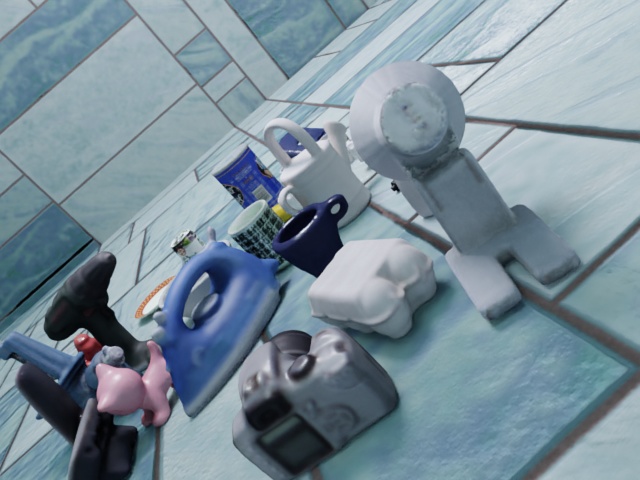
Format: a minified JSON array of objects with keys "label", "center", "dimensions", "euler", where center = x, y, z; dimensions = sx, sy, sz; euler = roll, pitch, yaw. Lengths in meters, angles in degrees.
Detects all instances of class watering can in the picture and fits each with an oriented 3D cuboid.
[{"label":"watering can","center":[-0.012,-0.119,0.915],"dimensions":[0.100,0.194,0.173],"euler":[-25,26,37]}]

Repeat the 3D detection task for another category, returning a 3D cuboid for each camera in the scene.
[{"label":"camera","center":[-0.018,0.130,0.553],"dimensions":[0.143,0.101,0.136],"euler":[-37,21,10]}]

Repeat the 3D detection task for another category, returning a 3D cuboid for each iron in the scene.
[{"label":"iron","center":[-0.163,0.102,0.812],"dimensions":[0.118,0.142,0.258],"euler":[-23,27,40]}]

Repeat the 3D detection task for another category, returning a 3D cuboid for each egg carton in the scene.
[{"label":"egg carton","center":[0.055,0.052,0.627],"dimensions":[0.107,0.069,0.150],"euler":[-51,22,-24]}]

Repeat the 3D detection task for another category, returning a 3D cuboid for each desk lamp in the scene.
[{"label":"desk lamp","center":[0.119,-0.067,0.545],"dimensions":[0.118,0.214,0.203],"euler":[-37,21,11]}]

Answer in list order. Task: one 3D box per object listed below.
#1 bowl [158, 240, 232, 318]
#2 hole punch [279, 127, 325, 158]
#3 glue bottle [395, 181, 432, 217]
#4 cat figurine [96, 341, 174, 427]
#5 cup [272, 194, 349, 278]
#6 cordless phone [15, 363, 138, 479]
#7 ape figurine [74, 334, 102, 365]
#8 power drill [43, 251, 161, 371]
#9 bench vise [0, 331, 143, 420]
[{"label":"bowl","center":[-0.201,0.082,1.017],"dimensions":[0.167,0.075,0.167],"euler":[-35,21,16]},{"label":"hole punch","center":[-0.030,-0.210,1.279],"dimensions":[0.100,0.091,0.109],"euler":[-18,31,47]},{"label":"glue bottle","center":[0.104,-0.114,0.725],"dimensions":[0.037,0.173,0.078],"euler":[-19,30,45]},{"label":"cat figurine","center":[-0.257,0.203,0.807],"dimensions":[0.067,0.118,0.128],"euler":[-18,31,46]},{"label":"cup","center":[0.007,0.003,0.776],"dimensions":[0.118,0.095,0.091],"euler":[-41,20,1]},{"label":"cordless phone","center":[-0.343,0.254,0.760],"dimensions":[0.094,0.185,0.147],"euler":[-43,21,-3]},{"label":"ape figurine","center":[-0.458,0.227,1.156],"dimensions":[0.076,0.092,0.078],"euler":[-16,32,49]},{"label":"power drill","center":[-0.372,0.140,1.011],"dimensions":[0.229,0.209,0.075],"euler":[-31,23,25]},{"label":"bench vise","center":[-0.407,0.203,0.928],"dimensions":[0.207,0.220,0.121],"euler":[-38,21,8]}]
